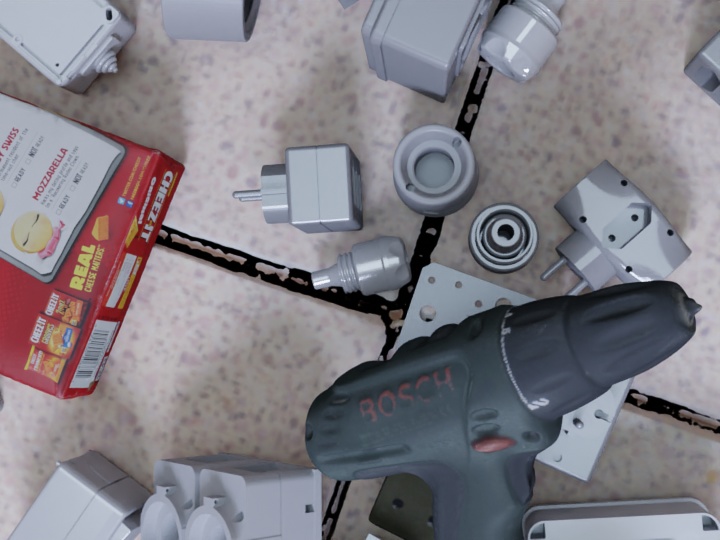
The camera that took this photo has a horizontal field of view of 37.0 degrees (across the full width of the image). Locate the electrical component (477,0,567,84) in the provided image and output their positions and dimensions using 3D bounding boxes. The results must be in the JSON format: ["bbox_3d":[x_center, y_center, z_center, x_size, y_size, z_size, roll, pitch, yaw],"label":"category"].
[{"bbox_3d":[0.106,-0.152,0.672,0.043,0.043,0.062,36,90,6],"label":"electrical component"}]

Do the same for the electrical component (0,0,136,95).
[{"bbox_3d":[-0.192,-0.159,0.697,0.096,0.061,0.061,41,92,-2],"label":"electrical component"}]

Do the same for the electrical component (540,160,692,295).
[{"bbox_3d":[0.147,-0.013,0.661,0.079,0.043,0.077,-42,84,2],"label":"electrical component"}]

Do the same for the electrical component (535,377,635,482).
[{"bbox_3d":[0.131,0.080,0.642,0.047,0.076,0.083,23,90,6],"label":"electrical component"}]

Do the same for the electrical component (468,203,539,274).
[{"bbox_3d":[0.088,-0.020,0.658,0.043,0.062,0.043,0,87,5],"label":"electrical component"}]

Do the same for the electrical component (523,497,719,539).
[{"bbox_3d":[0.156,0.180,0.644,0.113,0.057,0.078,-4,87,6],"label":"electrical component"}]

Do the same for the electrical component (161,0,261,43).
[{"bbox_3d":[-0.081,-0.192,0.663,0.060,0.108,0.108,9,88,0],"label":"electrical component"}]

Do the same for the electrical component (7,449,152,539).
[{"bbox_3d":[-0.181,0.171,0.676,0.061,0.062,0.096,35,91,6],"label":"electrical component"}]

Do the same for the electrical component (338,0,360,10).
[{"bbox_3d":[-0.013,-0.206,0.670,0.042,0.063,0.081,-33,43,4],"label":"electrical component"}]

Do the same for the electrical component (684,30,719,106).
[{"bbox_3d":[0.251,-0.131,0.654,0.066,0.047,0.076,45,91,6],"label":"electrical component"}]

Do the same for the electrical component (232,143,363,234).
[{"bbox_3d":[-0.040,-0.048,0.670,0.077,0.066,0.047,-4,87,6],"label":"electrical component"}]

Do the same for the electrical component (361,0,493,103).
[{"bbox_3d":[0.049,-0.167,0.646,0.056,0.109,0.108,24,90,4],"label":"electrical component"}]

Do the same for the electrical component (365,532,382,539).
[{"bbox_3d":[0.005,0.204,0.653,0.042,0.081,0.063,30,113,7],"label":"electrical component"}]

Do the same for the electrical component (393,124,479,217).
[{"bbox_3d":[0.047,-0.063,0.671,0.055,0.047,0.055,0,87,6],"label":"electrical component"}]

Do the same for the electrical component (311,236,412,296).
[{"bbox_3d":[0.000,0.000,0.680,0.061,0.035,0.035,-13,86,7],"label":"electrical component"}]

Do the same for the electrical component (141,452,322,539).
[{"bbox_3d":[-0.078,0.208,0.636,0.060,0.105,0.186,2,86,-39],"label":"electrical component"}]

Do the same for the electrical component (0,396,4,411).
[{"bbox_3d":[-0.289,0.091,0.694,0.089,0.056,0.050,-30,85,4],"label":"electrical component"}]
